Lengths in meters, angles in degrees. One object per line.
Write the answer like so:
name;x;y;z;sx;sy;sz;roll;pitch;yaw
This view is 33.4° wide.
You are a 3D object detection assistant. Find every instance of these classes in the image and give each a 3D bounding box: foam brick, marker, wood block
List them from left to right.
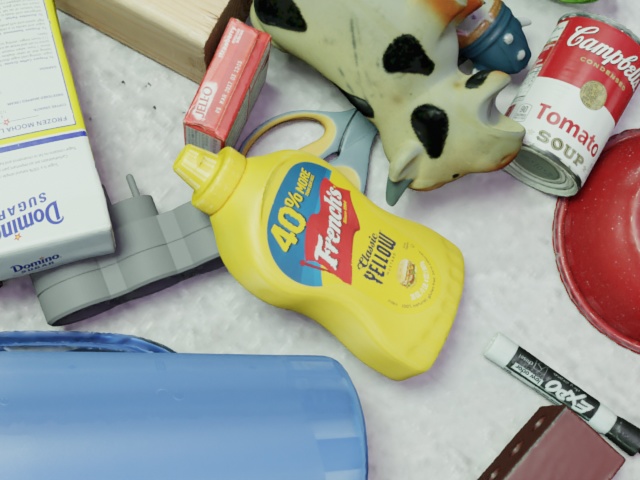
wood block;-0.142;-0.195;0.683;0.206;0.090;0.091;28;80;1
foam brick;0.140;0.147;0.662;0.051;0.053;0.078;43;79;4
marker;0.160;0.101;0.689;0.121;0.020;0.020;34;79;2

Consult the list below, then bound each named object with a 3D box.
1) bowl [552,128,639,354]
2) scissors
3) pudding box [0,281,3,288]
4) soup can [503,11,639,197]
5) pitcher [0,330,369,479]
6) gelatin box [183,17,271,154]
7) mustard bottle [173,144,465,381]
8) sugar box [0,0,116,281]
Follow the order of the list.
bowl;0.238;-0.004;0.696;0.162;0.055;0.162;1;79;-5
scissors;0.044;-0.069;0.712;0.201;0.016;0.096;-21;84;-8
pudding box;-0.251;-0.005;0.634;0.039;0.090;0.113;-29;88;20
soup can;0.163;-0.088;0.698;0.068;0.068;0.102;31;80;1
pitcher;-0.104;0.117;0.606;0.242;0.145;0.149;-1;79;-17
gelatin box;-0.059;-0.088;0.669;0.030;0.089;0.073;23;79;-1
mustard bottle;-0.004;0.001;0.642;0.191;0.058;0.096;32;59;-18
sugar box;-0.187;-0.066;0.638;0.093;0.048;0.176;-13;72;-11
